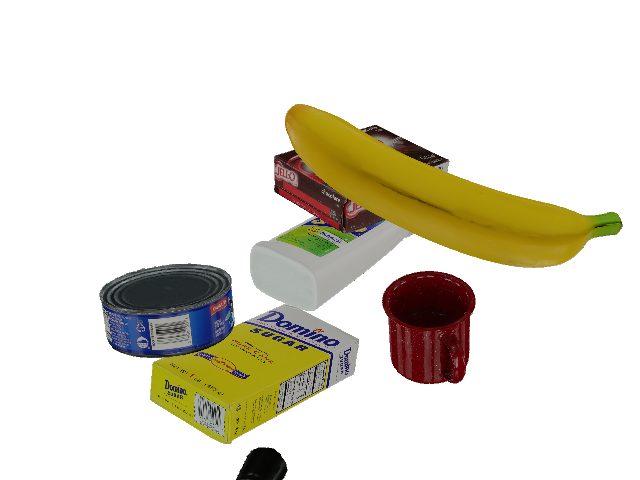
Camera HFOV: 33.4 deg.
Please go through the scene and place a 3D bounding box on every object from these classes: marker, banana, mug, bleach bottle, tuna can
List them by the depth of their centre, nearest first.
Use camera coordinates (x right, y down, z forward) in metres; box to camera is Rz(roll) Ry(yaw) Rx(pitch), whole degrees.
[{"bbox_3d":[-0.039,0.119,0.420,0.020,0.020,0.121,0,23,19],"label":"marker"},{"bbox_3d":[0.056,-0.026,0.566,0.198,0.037,0.069,23,21,18],"label":"banana"},{"bbox_3d":[-0.099,0.045,0.697,0.086,0.034,0.086,-4,18,1],"label":"tuna can"},{"bbox_3d":[0.115,0.097,1.076,0.093,0.081,0.117,-18,38,-16],"label":"mug"},{"bbox_3d":[0.035,-0.008,1.267,0.103,0.068,0.250,23,39,31],"label":"bleach bottle"}]

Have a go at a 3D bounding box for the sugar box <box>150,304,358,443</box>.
[{"bbox_3d":[-0.055,0.113,0.945,0.093,0.048,0.175,24,31,32],"label":"sugar box"}]

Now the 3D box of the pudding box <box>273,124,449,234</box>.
[{"bbox_3d":[0.032,-0.052,0.858,0.113,0.039,0.090,-19,36,-36],"label":"pudding box"}]
